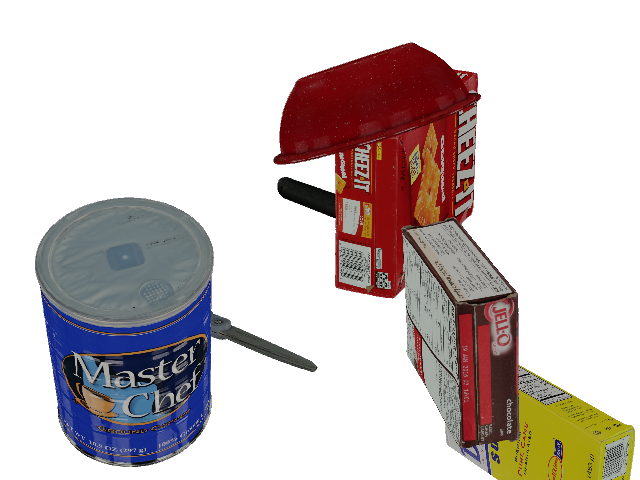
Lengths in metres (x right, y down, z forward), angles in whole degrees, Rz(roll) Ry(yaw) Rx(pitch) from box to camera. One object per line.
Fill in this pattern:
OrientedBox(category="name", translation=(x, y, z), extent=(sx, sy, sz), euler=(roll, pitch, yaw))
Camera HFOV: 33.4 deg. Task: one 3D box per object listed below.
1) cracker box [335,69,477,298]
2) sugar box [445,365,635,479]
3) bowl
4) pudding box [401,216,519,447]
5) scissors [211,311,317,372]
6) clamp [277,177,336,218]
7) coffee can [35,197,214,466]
OrientedBox(category="cracker box", translation=(0.089, -0.063, 1.045), extent=(0.072, 0.164, 0.213), euler=(12, 29, 25))
OrientedBox(category="sugar box", translation=(0.176, 0.163, 0.886), extent=(0.048, 0.093, 0.176), euler=(-11, 22, -34))
OrientedBox(category="bowl", translation=(0.034, -0.107, 0.793), extent=(0.162, 0.055, 0.162), euler=(-18, 10, 3))
OrientedBox(category="pudding box", translation=(0.078, 0.049, 0.603), extent=(0.039, 0.090, 0.113), euler=(-8, 24, -10))
OrientedBox(category="scissors", translation=(-0.085, 0.063, 0.898), extent=(0.202, 0.016, 0.096), euler=(13, 25, 14))
OrientedBox(category="clamp", translation=(0.058, -0.028, 1.266), extent=(0.164, 0.036, 0.210), euler=(-16, 51, -29))
OrientedBox(category="coffee can", translation=(-0.119, 0.059, 0.667), extent=(0.102, 0.140, 0.103), euler=(3, 43, -3))
